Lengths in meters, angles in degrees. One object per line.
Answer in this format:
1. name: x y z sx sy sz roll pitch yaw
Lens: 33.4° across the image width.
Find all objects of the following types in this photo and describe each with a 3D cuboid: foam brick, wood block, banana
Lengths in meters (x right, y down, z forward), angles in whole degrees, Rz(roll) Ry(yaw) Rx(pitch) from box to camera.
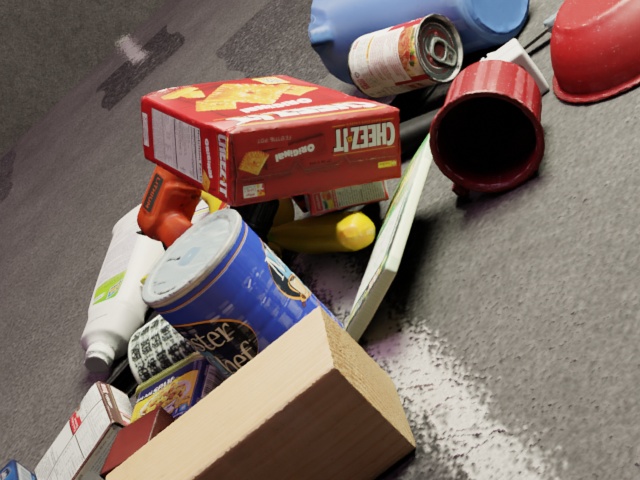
1. foam brick: -0.123 0.180 0.842 0.051 0.078 0.053 -33 24 27
2. wood block: -0.046 0.155 0.744 0.206 0.090 0.091 -39 22 10
3. banana: 0.007 -0.004 0.979 0.069 0.037 0.198 -18 6 -28

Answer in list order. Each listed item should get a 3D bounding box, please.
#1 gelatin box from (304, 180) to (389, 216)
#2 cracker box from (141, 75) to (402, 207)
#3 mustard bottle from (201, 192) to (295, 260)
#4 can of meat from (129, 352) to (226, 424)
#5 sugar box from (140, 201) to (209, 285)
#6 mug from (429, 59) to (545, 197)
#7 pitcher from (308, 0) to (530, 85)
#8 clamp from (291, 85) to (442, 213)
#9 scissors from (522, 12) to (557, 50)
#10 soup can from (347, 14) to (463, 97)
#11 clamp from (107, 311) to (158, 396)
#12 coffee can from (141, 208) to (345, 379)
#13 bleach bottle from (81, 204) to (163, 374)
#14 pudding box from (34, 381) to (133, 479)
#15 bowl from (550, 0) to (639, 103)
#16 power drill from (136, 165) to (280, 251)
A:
1. gelatin box: 0.022 -0.045 1.001 0.073 0.030 0.089 -12 5 -3
2. cracker box: -0.050 -0.097 0.969 0.164 0.072 0.214 -12 20 -26
3. mustard bottle: -0.075 -0.028 1.120 0.096 0.058 0.192 -33 43 14
4. can of meat: -0.120 0.155 0.910 0.102 0.057 0.084 -32 27 27
5. sugar box: -0.123 -0.007 1.219 0.094 0.048 0.176 -11 35 50
6. mug: 0.139 -0.090 0.896 0.081 0.093 0.117 -67 -4 -55
7. pitcher: 0.116 -0.254 1.177 0.243 0.144 0.149 -1 59 54
8. clamp: 0.062 -0.096 1.082 0.210 0.036 0.165 -39 22 0
9. scissors: 0.240 -0.223 1.038 0.202 0.016 0.096 -36 8 40
10. soup can: 0.085 -0.186 1.086 0.102 0.068 0.068 -5 42 49
11. clamp: -0.174 0.116 1.095 0.120 0.039 0.171 -17 35 39
12. coffee can: -0.061 0.059 0.872 0.103 0.140 0.103 -36 23 17
13. bleach bottle: -0.231 0.060 1.258 0.103 0.068 0.250 -35 26 33
14. pudding box: -0.214 0.198 0.982 0.113 0.039 0.090 -56 28 4
15. bowl: 0.254 -0.191 0.909 0.162 0.055 0.162 -35 23 17
16. power drill: -0.114 -0.015 1.055 0.185 0.057 0.188 -63 38 24
